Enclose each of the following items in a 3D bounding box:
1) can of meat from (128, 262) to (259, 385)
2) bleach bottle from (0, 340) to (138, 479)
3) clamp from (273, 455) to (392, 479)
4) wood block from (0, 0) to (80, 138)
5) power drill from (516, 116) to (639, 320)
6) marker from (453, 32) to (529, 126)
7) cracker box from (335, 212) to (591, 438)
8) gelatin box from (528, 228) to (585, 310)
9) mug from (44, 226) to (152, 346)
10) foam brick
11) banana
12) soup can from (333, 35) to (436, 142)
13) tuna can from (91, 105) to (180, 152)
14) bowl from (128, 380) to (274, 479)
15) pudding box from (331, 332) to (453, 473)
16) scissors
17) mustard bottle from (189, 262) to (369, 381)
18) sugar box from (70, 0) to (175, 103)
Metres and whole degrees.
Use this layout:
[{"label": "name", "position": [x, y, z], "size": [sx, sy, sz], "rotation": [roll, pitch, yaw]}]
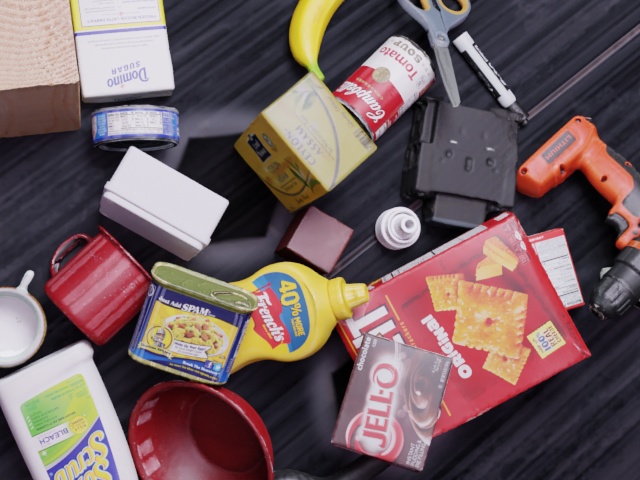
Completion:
[{"label": "can of meat", "position": [-0.118, 0.079, 0.985], "size": [0.102, 0.057, 0.084], "rotation": [19, 103, -6]}, {"label": "bleach bottle", "position": [-0.215, 0.229, 1.024], "size": [0.102, 0.068, 0.251], "rotation": [-26, 94, -14]}, {"label": "clamp", "position": [0.004, 0.280, 1.064], "size": [0.210, 0.036, 0.164], "rotation": [-10, 106, 1]}, {"label": "wood block", "position": [-0.268, -0.159, 0.969], "size": [0.090, 0.206, 0.091], "rotation": [-8, 87, -13]}, {"label": "power drill", "position": [0.298, -0.028, 1.120], "size": [0.184, 0.057, 0.188], "rotation": [-42, 68, -13]}, {"label": "marker", "position": [0.189, -0.174, 1.166], "size": [0.020, 0.020, 0.121], "rotation": [-39, 94, -13]}, {"label": "cracker box", "position": [0.138, 0.092, 1.081], "size": [0.214, 0.072, 0.164], "rotation": [-28, 91, 2]}, {"label": "gelatin box", "position": [0.237, 0.039, 1.154], "size": [0.073, 0.030, 0.089], "rotation": [-15, 88, -14]}, {"label": "mug", "position": [-0.217, 0.040, 1.030], "size": [0.081, 0.093, 0.117], "rotation": [-44, 63, -10]}, {"label": "foam brick", "position": [-0.007, 0.001, 1.079], "size": [0.053, 0.078, 0.051], "rotation": [32, 81, -8]}, {"label": "banana", "position": [0.021, -0.255, 1.124], "size": [0.069, 0.037, 0.197], "rotation": [31, 79, 4]}, {"label": "soup can", "position": [0.064, -0.156, 1.113], "size": [0.102, 0.069, 0.068], "rotation": [-45, 95, -13]}, {"label": "tuna can", "position": [-0.181, -0.108, 1.046], "size": [0.086, 0.086, 0.034], "rotation": [-2, 87, -13]}, {"label": "bowl", "position": [-0.104, 0.198, 1.028], "size": [0.162, 0.162, 0.055], "rotation": [59, 33, -2]}, {"label": "pudding box", "position": [0.069, 0.155, 1.018], "size": [0.090, 0.039, 0.113], "rotation": [16, 78, 5]}, {"label": "scissors", "position": [0.138, -0.211, 1.112], "size": [0.096, 0.016, 0.202], "rotation": [-5, 54, -28]}, {"label": "mustard bottle", "position": [-0.046, 0.073, 1.038], "size": [0.192, 0.058, 0.096], "rotation": [-14, 84, 12]}, {"label": "sugar box", "position": [-0.204, -0.230, 1.073], "size": [0.093, 0.048, 0.176], "rotation": [-7, 90, -13]}]
